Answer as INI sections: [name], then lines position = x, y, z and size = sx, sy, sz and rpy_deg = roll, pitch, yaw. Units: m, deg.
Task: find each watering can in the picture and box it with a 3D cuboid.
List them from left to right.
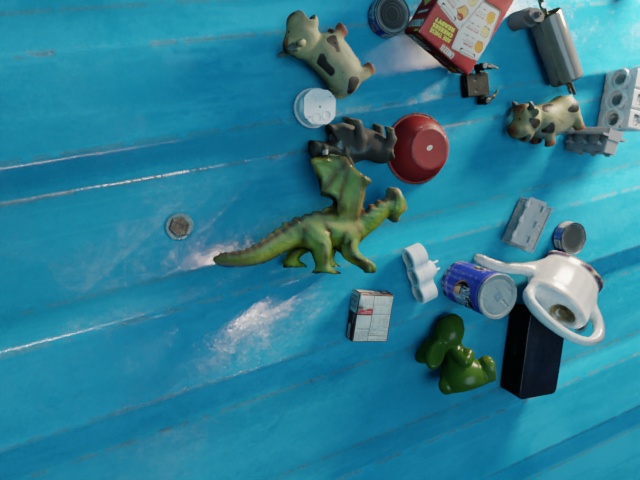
[watering can]
position = 0.557, 0.103, 1.266
size = 0.228, 0.350, 0.102
rpy_deg = -40, 166, -38

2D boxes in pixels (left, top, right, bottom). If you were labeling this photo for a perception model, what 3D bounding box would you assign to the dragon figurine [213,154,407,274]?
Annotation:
[dragon figurine]
position = 0.003, -0.052, 1.031
size = 0.410, 0.123, 0.241
rpy_deg = 3, 97, -24
